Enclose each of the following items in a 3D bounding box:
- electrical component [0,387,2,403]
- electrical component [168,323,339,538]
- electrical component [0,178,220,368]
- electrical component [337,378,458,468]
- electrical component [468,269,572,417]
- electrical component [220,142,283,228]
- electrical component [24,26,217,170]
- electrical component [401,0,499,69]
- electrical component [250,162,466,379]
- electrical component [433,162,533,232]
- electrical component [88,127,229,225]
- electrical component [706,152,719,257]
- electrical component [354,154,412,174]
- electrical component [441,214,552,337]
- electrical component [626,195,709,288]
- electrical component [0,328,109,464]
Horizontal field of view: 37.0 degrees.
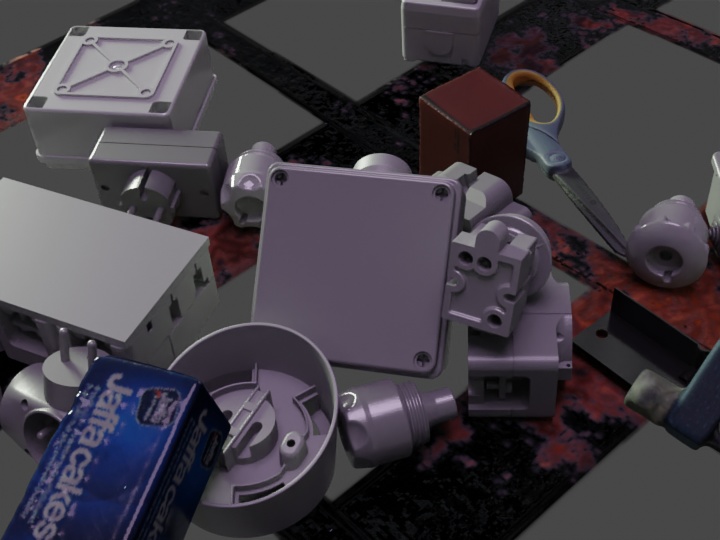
[{"bbox_3d":[-0.260,0.066,0.592,0.108,0.060,0.108,-2,45,2],"label":"electrical component"},{"bbox_3d":[-0.059,0.084,0.555,0.099,0.064,0.099,-2,45,2],"label":"electrical component"},{"bbox_3d":[-0.171,0.012,0.639,0.150,0.061,0.089,16,48,19],"label":"electrical component"},{"bbox_3d":[0.020,0.078,0.570,0.062,0.043,0.043,-14,45,-11],"label":"electrical component"},{"bbox_3d":[0.088,0.034,0.604,0.056,0.050,0.089,-1,45,6],"label":"electrical component"},{"bbox_3d":[-0.068,-0.060,0.717,0.043,0.043,0.062,1,44,5],"label":"electrical component"},{"bbox_3d":[-0.171,-0.125,0.781,0.109,0.056,0.108,4,45,8],"label":"electrical component"},{"bbox_3d":[0.074,-0.212,0.846,0.062,0.061,0.096,10,46,14],"label":"electrical component"},{"bbox_3d":[0.000,0.000,0.604,0.109,0.056,0.108,6,89,11],"label":"electrical component"},{"bbox_3d":[0.058,-0.026,0.662,0.078,0.058,0.057,28,52,37],"label":"electrical component"},{"bbox_3d":[-0.136,-0.052,0.712,0.083,0.047,0.075,4,46,8],"label":"electrical component"},{"bbox_3d":[0.263,-0.027,0.653,0.100,0.048,0.099,-1,45,3],"label":"electrical component"},{"bbox_3d":[0.013,-0.046,0.700,0.040,0.040,0.046,2,50,7],"label":"electrical component"},{"bbox_3d":[0.072,-0.001,0.561,0.048,0.066,0.055,17,30,20],"label":"electrical component"},{"bbox_3d":[0.192,-0.023,0.658,0.048,0.048,0.062,14,40,18],"label":"electrical component"},{"bbox_3d":[-0.149,0.068,0.569,0.077,0.079,0.044,20,32,23],"label":"electrical component"}]
